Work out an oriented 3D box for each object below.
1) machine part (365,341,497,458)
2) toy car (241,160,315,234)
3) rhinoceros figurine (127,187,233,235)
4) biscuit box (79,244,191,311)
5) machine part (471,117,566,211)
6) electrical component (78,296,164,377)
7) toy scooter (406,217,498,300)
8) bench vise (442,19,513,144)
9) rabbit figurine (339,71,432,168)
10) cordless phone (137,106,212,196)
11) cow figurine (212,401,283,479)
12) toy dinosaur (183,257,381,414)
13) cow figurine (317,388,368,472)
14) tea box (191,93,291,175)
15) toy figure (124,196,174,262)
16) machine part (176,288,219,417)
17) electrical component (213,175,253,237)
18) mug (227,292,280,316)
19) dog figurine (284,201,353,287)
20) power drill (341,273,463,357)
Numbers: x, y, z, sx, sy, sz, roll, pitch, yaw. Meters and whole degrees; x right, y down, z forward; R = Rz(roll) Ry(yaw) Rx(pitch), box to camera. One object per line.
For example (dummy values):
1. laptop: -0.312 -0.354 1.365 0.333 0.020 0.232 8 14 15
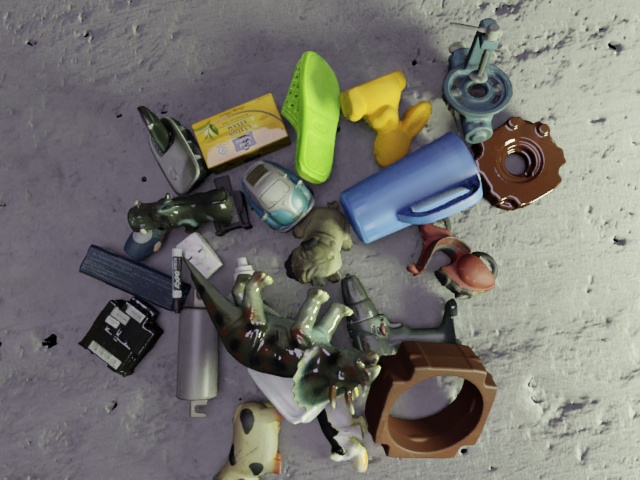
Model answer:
1. machine part: 0.189 0.279 0.942 0.201 0.087 0.201 6 115 -13
2. toy car: -0.092 -0.099 1.011 0.109 0.102 0.162 -43 62 -1
3. rhinoceros figurine: -0.253 -0.049 0.984 0.190 0.112 0.073 -9 89 1
4. biscuit box: -0.357 0.075 1.045 0.203 0.059 0.062 23 84 5
5. machine part: 0.378 -0.147 1.035 0.179 0.056 0.179 0 86 3
6. electrical component: -0.375 0.178 1.039 0.115 0.058 0.134 37 87 3
7. toy scooter: 0.236 0.046 1.001 0.184 0.075 0.135 46 63 8
8. bench vise: 0.278 -0.303 0.953 0.129 0.240 0.223 6 67 6
9. rabbit figurine: 0.129 -0.228 1.040 0.162 0.122 0.173 -19 98 -8
10. cordless phone: -0.278 -0.170 1.003 0.089 0.184 0.146 -29 84 -5
11. cow figurine: -0.134 0.397 0.995 0.127 0.085 0.194 4 87 -3
12. toy dinosaur: -0.082 0.163 0.912 0.405 0.131 0.192 13 71 19
13. cow figurine: 0.036 0.348 0.998 0.098 0.068 0.167 -12 80 8
14. tea box: -0.153 -0.207 1.058 0.170 0.068 0.098 -23 84 -1
15. toy figure: -0.317 -0.027 1.056 0.064 0.058 0.154 42 86 -14
16. machine part: -0.232 0.212 1.019 0.079 0.079 0.243 1 86 3
17. electrical component: -0.182 -0.071 1.058 0.075 0.048 0.119 -13 86 1
18. mug: -0.144 0.154 1.024 0.107 0.080 0.109 41 91 15
19. dog figurine: 0.001 -0.001 0.971 0.121 0.190 0.172 2 83 3
20. power drill: 0.156 0.161 1.005 0.207 0.086 0.232 -9 86 -2
